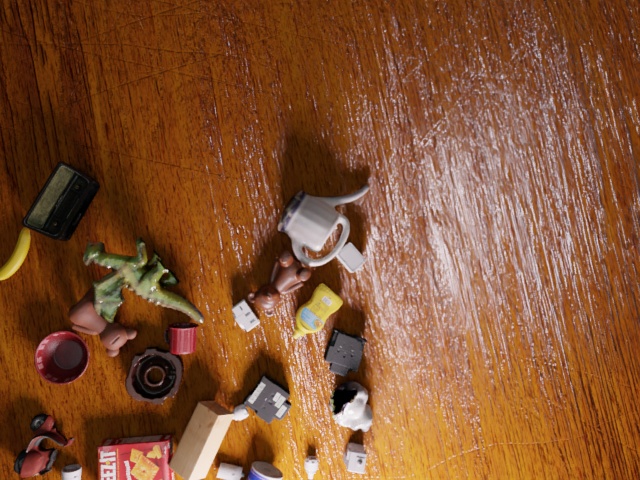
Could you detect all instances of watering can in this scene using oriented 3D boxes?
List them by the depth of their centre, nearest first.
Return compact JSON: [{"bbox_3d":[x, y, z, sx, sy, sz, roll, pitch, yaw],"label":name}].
[{"bbox_3d":[0.005,-0.084,1.678,0.224,0.102,0.353,31,70,-1],"label":"watering can"}]

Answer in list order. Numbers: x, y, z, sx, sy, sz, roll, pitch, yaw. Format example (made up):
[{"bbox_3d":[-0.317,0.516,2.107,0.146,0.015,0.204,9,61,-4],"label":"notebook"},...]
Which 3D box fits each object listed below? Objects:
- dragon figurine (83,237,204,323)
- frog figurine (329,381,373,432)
[{"bbox_3d":[-0.566,0.152,1.570,0.245,0.121,0.411,-37,86,-16],"label":"dragon figurine"},{"bbox_3d":[0.109,0.530,1.636,0.157,0.123,0.139,41,72,-37],"label":"frog figurine"}]
